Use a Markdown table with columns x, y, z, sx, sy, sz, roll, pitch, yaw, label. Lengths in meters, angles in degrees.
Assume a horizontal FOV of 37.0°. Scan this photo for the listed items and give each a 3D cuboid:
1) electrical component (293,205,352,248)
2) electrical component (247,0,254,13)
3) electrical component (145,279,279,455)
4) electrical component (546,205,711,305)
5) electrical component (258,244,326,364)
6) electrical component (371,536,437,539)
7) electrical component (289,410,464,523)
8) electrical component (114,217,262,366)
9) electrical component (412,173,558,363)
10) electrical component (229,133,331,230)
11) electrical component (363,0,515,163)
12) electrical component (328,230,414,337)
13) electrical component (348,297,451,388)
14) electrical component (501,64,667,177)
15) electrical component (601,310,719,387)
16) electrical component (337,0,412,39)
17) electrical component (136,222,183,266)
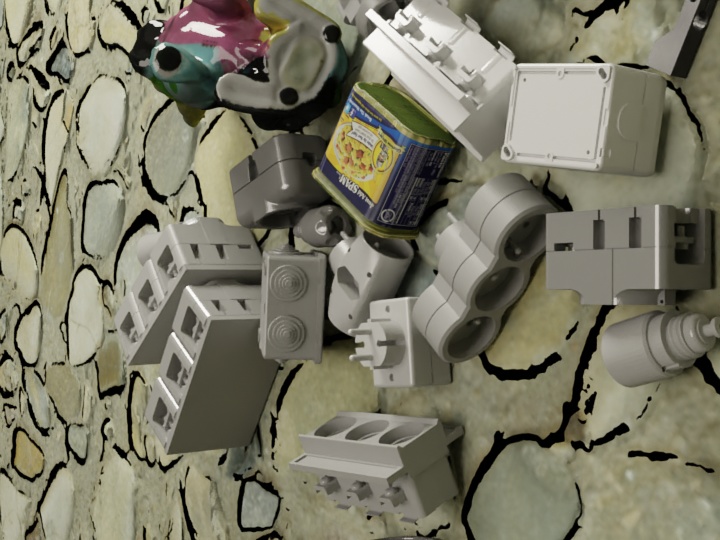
| x | y | z | sx | sy | sz | roll | pitch | yaw | label |
| --- | --- | --- | --- | --- | --- | --- | --- | --- | --- |
| -0.036 | -0.035 | 0.908 | 0.061 | 0.035 | 0.035 | -6 | 85 | 54 | electrical component |
| -0.105 | -0.267 | 0.991 | 0.055 | 0.048 | 0.066 | 58 | 133 | 25 | electrical component |
| -0.131 | 0.088 | 0.986 | 0.061 | 0.089 | 0.150 | 47 | 125 | 42 | electrical component |
| 0.159 | -0.007 | 0.641 | 0.089 | 0.050 | 0.055 | -2 | 87 | 52 | electrical component |
| -0.058 | 0.028 | 0.895 | 0.100 | 0.048 | 0.099 | -153 | 65 | -81 | electrical component |
| 0.029 | 0.233 | 0.806 | 0.095 | 0.054 | 0.059 | -12 | 80 | 52 | electrical component |
| 0.015 | 0.147 | 0.816 | 0.121 | 0.079 | 0.063 | -5 | 108 | 52 | electrical component |
| -0.165 | 0.022 | 1.030 | 0.150 | 0.089 | 0.061 | -53 | 51 | 38 | electrical component |
| 0.077 | -0.010 | 0.746 | 0.073 | 0.052 | 0.138 | 53 | 129 | 39 | electrical component |
| -0.068 | -0.072 | 0.934 | 0.095 | 0.054 | 0.059 | -28 | 68 | 49 | electrical component |
| 0.065 | -0.139 | 0.748 | 0.063 | 0.079 | 0.121 | -44 | 50 | 7 | electrical component |
| 0.000 | 0.000 | 0.853 | 0.079 | 0.043 | 0.077 | 52 | 129 | 42 | electrical component |
| 0.023 | 0.054 | 0.796 | 0.047 | 0.077 | 0.065 | -9 | 83 | 52 | electrical component |
| 0.135 | -0.093 | 0.664 | 0.096 | 0.061 | 0.061 | 14 | 99 | 52 | electrical component |
| 0.177 | 0.043 | 0.626 | 0.078 | 0.040 | 0.040 | -26 | 70 | 49 | electrical component |
| 0.018 | -0.209 | 0.821 | 0.078 | 0.058 | 0.057 | -53 | 47 | 38 | electrical component |
| -0.196 | -0.025 | 1.112 | 0.065 | 0.044 | 0.044 | -21 | 73 | 46 | electrical component |
